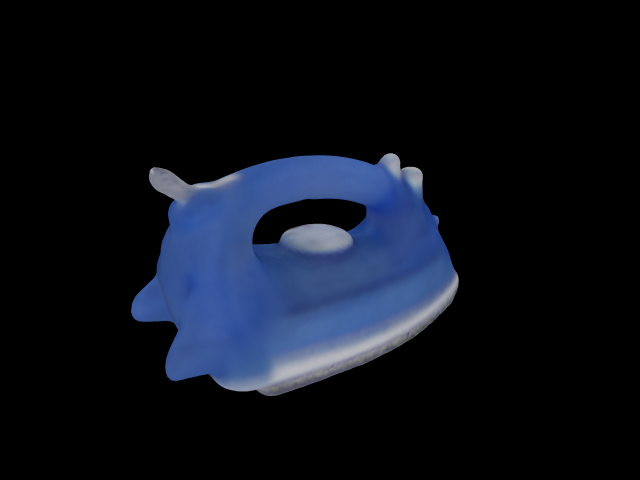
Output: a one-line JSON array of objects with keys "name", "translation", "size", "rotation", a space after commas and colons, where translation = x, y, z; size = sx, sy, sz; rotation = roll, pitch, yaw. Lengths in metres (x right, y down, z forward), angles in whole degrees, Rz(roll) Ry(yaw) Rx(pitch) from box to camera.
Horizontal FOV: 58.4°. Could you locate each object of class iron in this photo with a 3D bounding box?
[{"name": "iron", "translation": [0.004, 0.001, 0.400], "size": [0.259, 0.141, 0.118], "rotation": [-14, 27, -29]}]
